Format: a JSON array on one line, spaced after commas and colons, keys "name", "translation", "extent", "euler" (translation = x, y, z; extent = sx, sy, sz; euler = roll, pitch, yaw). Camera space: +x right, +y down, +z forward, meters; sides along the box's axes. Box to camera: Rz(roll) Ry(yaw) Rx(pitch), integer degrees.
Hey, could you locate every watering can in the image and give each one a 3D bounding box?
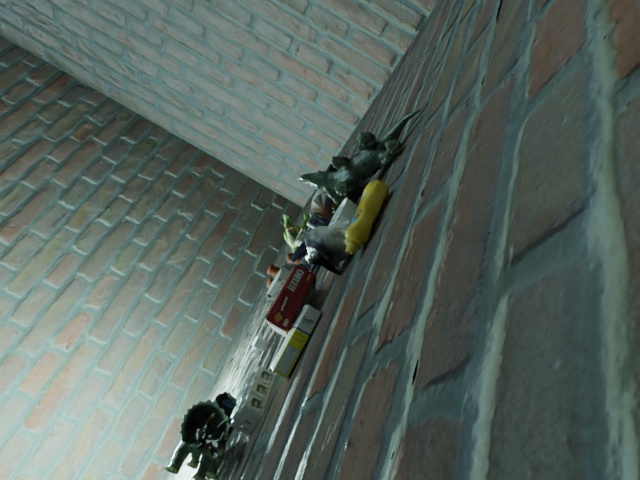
[{"name": "watering can", "translation": [0.006, -0.107, 2.117], "extent": [0.228, 0.104, 0.343], "euler": [-77, 4, -72]}]

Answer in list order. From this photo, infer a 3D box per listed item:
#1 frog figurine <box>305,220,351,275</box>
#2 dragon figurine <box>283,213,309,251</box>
[{"name": "frog figurine", "translation": [0.039, -0.006, 1.343], "extent": [0.137, 0.120, 0.162], "euler": [2, 47, 46]}, {"name": "dragon figurine", "translation": [-0.109, 0.032, 2.208], "extent": [0.402, 0.122, 0.248], "euler": [90, -177, -63]}]
